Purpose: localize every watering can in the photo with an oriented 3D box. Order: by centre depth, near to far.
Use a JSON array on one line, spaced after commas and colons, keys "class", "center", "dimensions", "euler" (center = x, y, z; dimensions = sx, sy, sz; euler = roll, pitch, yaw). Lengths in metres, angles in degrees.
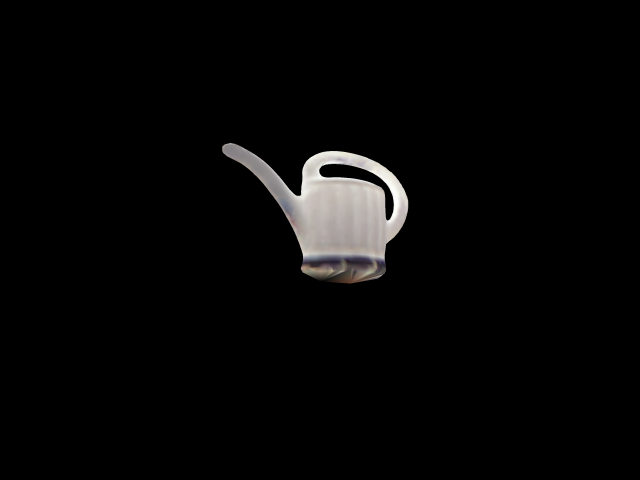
[{"class": "watering can", "center": [0.003, -0.043, 0.850], "dimensions": [0.347, 0.226, 0.103], "euler": [5, -12, -27]}]
